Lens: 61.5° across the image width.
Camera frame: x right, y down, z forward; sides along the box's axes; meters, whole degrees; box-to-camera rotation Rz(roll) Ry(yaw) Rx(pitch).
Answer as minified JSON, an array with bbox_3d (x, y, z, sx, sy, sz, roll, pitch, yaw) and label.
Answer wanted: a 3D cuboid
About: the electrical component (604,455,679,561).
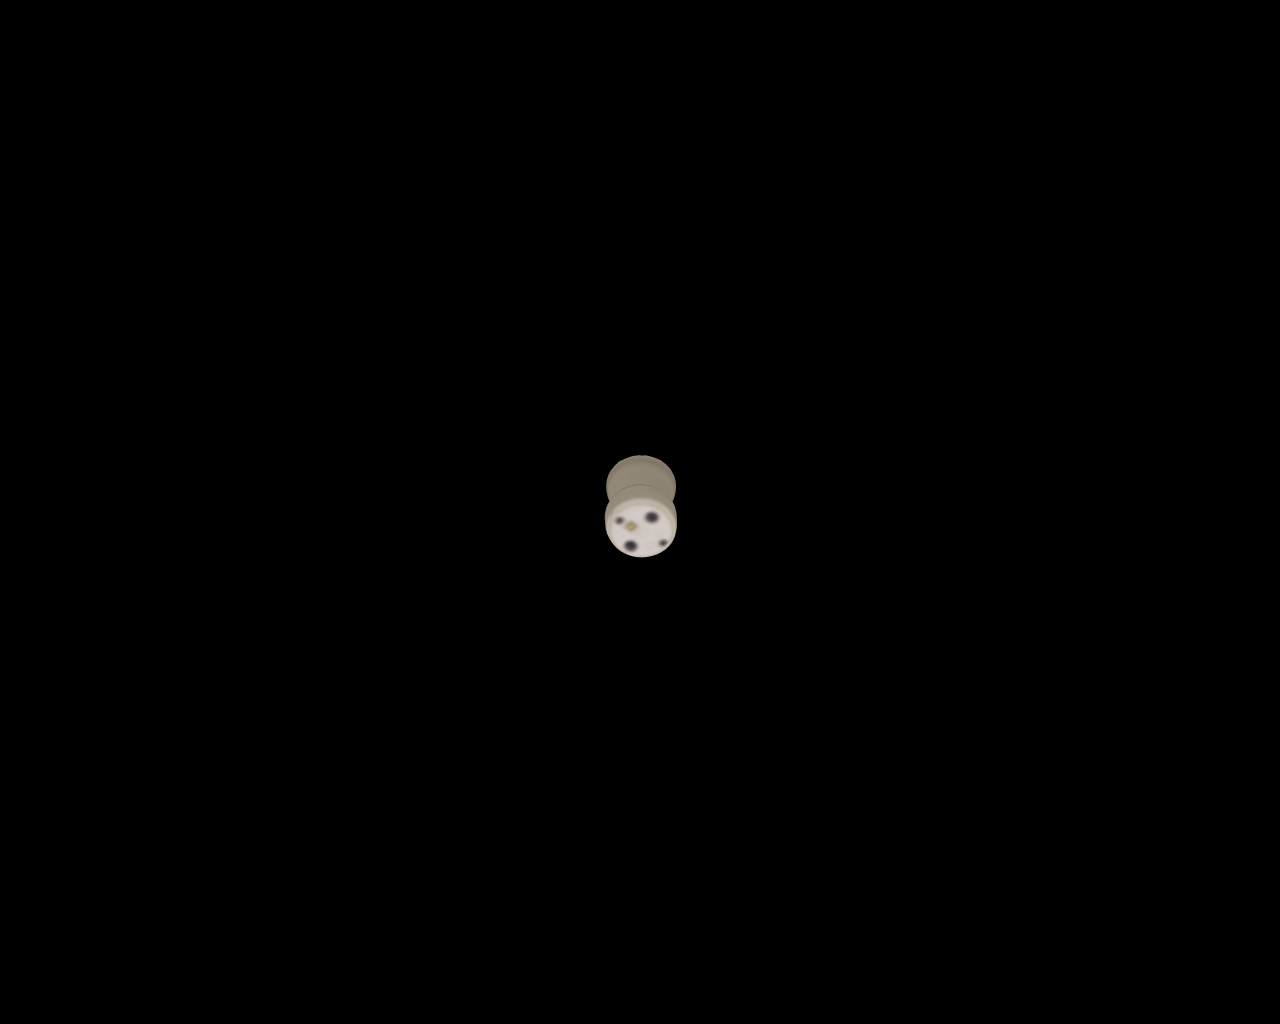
[{"bbox_3d":[0.001,-0.003,0.650,0.045,0.044,0.055,0,32,0],"label":"electrical component"}]
